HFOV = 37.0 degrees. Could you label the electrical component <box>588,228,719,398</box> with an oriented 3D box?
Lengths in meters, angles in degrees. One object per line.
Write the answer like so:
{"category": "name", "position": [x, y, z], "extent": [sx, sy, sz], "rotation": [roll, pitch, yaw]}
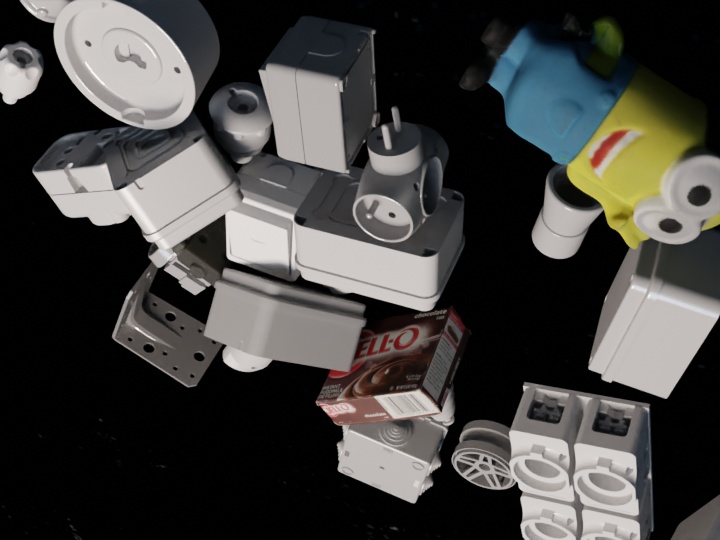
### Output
{"category": "electrical component", "position": [0.203, 0.024, 0.732], "extent": [0.057, 0.078, 0.113], "rotation": [19, 142, 7]}

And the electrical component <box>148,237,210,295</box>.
{"category": "electrical component", "position": [-0.148, -0.014, 0.929], "extent": [0.055, 0.048, 0.066], "rotation": [35, 143, -21]}

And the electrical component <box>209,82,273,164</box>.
{"category": "electrical component", "position": [-0.086, -0.103, 0.790], "extent": [0.048, 0.048, 0.062], "rotation": [23, 149, 7]}

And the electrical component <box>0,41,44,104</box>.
{"category": "electrical component", "position": [-0.273, -0.152, 0.853], "extent": [0.035, 0.035, 0.061], "rotation": [35, 145, -9]}

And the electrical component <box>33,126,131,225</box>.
{"category": "electrical component", "position": [-0.212, -0.077, 0.887], "extent": [0.095, 0.053, 0.059], "rotation": [-1, 134, 32]}

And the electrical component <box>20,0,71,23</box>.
{"category": "electrical component", "position": [-0.206, -0.204, 0.746], "extent": [0.062, 0.048, 0.048], "rotation": [-21, 121, 37]}

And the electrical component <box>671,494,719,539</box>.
{"category": "electrical component", "position": [0.297, 0.246, 0.915], "extent": [0.048, 0.099, 0.099], "rotation": [37, 143, 9]}

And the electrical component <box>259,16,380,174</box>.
{"category": "electrical component", "position": [-0.026, -0.114, 0.725], "extent": [0.061, 0.061, 0.096], "rotation": [15, 141, 16]}

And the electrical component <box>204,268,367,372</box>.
{"category": "electrical component", "position": [-0.059, 0.040, 0.874], "extent": [0.113, 0.057, 0.078], "rotation": [15, -179, -44]}

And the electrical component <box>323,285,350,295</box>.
{"category": "electrical component", "position": [0.000, 0.000, 0.863], "extent": [0.061, 0.035, 0.035], "rotation": [-9, 129, 35]}

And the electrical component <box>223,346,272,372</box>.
{"category": "electrical component", "position": [-0.097, 0.069, 0.993], "extent": [0.043, 0.043, 0.081], "rotation": [33, 142, -6]}

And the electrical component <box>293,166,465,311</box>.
{"category": "electrical component", "position": [0.015, -0.024, 0.791], "extent": [0.113, 0.078, 0.057], "rotation": [15, 137, 16]}

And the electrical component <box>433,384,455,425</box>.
{"category": "electrical component", "position": [0.063, 0.107, 0.942], "extent": [0.040, 0.040, 0.078], "rotation": [-3, 133, 34]}

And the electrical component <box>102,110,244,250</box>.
{"category": "electrical component", "position": [-0.138, -0.072, 0.790], "extent": [0.057, 0.078, 0.113], "rotation": [59, 178, -30]}

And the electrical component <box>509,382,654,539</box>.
{"category": "electrical component", "position": [0.196, 0.188, 0.939], "extent": [0.105, 0.060, 0.186], "rotation": [8, 138, 24]}

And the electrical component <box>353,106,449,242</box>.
{"category": "electrical component", "position": [0.026, -0.073, 0.728], "extent": [0.044, 0.077, 0.079], "rotation": [9, 139, 22]}

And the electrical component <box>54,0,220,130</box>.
{"category": "electrical component", "position": [-0.150, -0.159, 0.749], "extent": [0.108, 0.060, 0.108], "rotation": [17, 141, 14]}

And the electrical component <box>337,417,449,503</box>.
{"category": "electrical component", "position": [0.029, 0.171, 1.030], "extent": [0.100, 0.048, 0.099], "rotation": [22, 142, 8]}

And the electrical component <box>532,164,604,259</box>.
{"category": "electrical component", "position": [0.140, -0.038, 0.730], "extent": [0.044, 0.044, 0.065], "rotation": [22, 147, 7]}

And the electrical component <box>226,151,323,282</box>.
{"category": "electrical component", "position": [-0.068, -0.035, 0.842], "extent": [0.062, 0.061, 0.096], "rotation": [20, 142, 10]}
